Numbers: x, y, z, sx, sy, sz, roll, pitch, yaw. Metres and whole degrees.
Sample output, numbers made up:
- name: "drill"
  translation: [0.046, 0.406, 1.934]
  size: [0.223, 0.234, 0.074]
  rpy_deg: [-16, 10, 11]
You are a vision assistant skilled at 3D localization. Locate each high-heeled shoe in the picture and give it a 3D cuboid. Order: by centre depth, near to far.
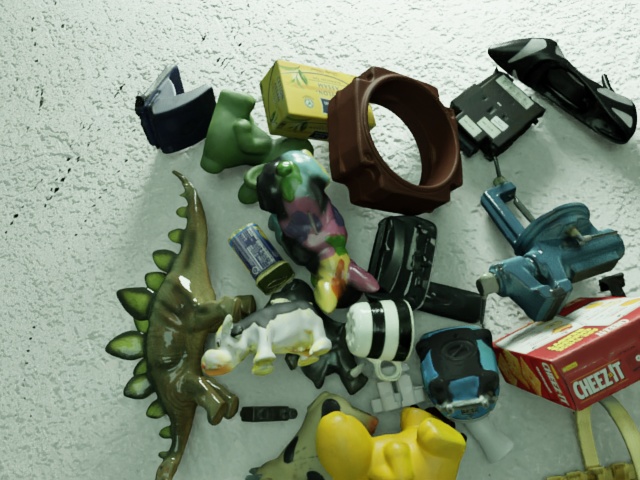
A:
- name: "high-heeled shoe"
  translation: [0.383, -0.231, 0.854]
  size: [0.249, 0.086, 0.145]
  rpy_deg: [10, 62, -7]

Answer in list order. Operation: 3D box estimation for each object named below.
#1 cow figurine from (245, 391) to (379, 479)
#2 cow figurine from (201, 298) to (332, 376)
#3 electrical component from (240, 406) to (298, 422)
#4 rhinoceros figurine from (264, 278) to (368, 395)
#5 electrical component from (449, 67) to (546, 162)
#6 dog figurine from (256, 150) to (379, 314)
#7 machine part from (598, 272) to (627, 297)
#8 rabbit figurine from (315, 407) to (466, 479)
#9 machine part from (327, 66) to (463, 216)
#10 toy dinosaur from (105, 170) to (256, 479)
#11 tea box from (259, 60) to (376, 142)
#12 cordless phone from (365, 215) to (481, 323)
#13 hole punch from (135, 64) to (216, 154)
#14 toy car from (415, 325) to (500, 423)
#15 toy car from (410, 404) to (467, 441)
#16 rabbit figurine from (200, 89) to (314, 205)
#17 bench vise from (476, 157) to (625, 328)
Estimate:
- name: "cow figurine"
  translation: [-0.018, 0.303, 0.741]
  size: [0.127, 0.085, 0.195]
  rpy_deg: [29, 80, 5]
- name: "cow figurine"
  translation: [-0.077, 0.124, 0.710]
  size: [0.167, 0.068, 0.098]
  rpy_deg: [-4, 61, -23]
- name: "electrical component"
  translation: [-0.076, 0.249, 0.771]
  size: [0.063, 0.094, 0.021]
  rpy_deg: [10, 69, -32]
- name: "rhinoceros figurine"
  translation: [-0.005, 0.147, 0.796]
  size: [0.112, 0.073, 0.190]
  rpy_deg: [-31, 72, -16]
- name: "electrical component"
  translation: [0.275, -0.199, 0.878]
  size: [0.134, 0.058, 0.115]
  rpy_deg: [-37, 73, -6]
- name: "dog figurine"
  translation: [-0.002, -0.002, 0.776]
  size: [0.108, 0.191, 0.219]
  rpy_deg: [-24, 51, -10]
- name: "machine part"
  translation: [0.444, 0.117, 0.770]
  size: [0.039, 0.084, 0.139]
  rpy_deg: [-25, 62, 25]
- name: "rabbit figurine"
  translation: [0.071, 0.276, 0.674]
  size: [0.173, 0.122, 0.162]
  rpy_deg: [21, 92, -10]
- name: "machine part"
  translation: [0.116, -0.147, 0.810]
  size: [0.201, 0.087, 0.201]
  rpy_deg: [8, 72, -31]
- name: "toy dinosaur"
  translation: [-0.204, 0.112, 0.802]
  size: [0.199, 0.105, 0.471]
  rpy_deg: [4, 70, 9]
- name: "tea box"
  translation: [-0.002, -0.215, 0.854]
  size: [0.169, 0.068, 0.098]
  rpy_deg: [-2, 70, -36]
- name: "cordless phone"
  translation: [0.169, 0.045, 0.815]
  size: [0.184, 0.088, 0.146]
  rpy_deg: [15, 74, -3]
- name: "hole punch"
  translation: [-0.231, -0.206, 0.884]
  size: [0.092, 0.142, 0.116]
  rpy_deg: [28, 66, 7]
- name: "toy car"
  translation: [0.198, 0.195, 0.740]
  size: [0.109, 0.162, 0.102]
  rpy_deg: [-14, 115, 9]
- name: "toy car"
  translation: [0.125, 0.327, 0.739]
  size: [0.089, 0.053, 0.202]
  rpy_deg: [28, 74, 10]
- name: "rabbit figurine"
  translation: [-0.096, -0.143, 0.862]
  size: [0.170, 0.121, 0.159]
  rpy_deg: [16, 68, -6]
- name: "bench vise"
  translation: [0.303, -0.002, 0.789]
  size: [0.224, 0.128, 0.241]
  rpy_deg: [-24, 53, 0]
